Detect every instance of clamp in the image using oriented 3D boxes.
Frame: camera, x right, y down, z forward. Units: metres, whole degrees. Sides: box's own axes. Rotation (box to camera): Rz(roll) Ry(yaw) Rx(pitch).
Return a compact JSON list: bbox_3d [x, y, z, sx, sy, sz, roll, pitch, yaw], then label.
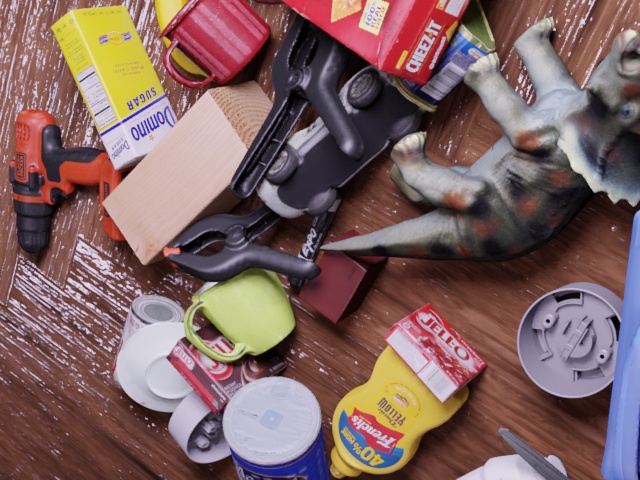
[{"bbox_3d":[-0.077,0.010,1.116,0.171,0.039,0.120,-21,48,6],"label":"clamp"},{"bbox_3d":[-0.021,-0.141,1.038,0.165,0.036,0.210,-22,53,37],"label":"clamp"}]

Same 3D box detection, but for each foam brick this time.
[{"bbox_3d":[0.025,0.039,1.120,0.053,0.051,0.078,39,120,15],"label":"foam brick"}]

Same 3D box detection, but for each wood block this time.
[{"bbox_3d":[-0.132,-0.072,1.165,0.206,0.090,0.091,-40,81,34],"label":"wood block"}]

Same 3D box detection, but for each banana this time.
[{"bbox_3d":[-0.147,-0.266,1.154,0.070,0.037,0.198,-4,103,15],"label":"banana"}]

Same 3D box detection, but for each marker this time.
[{"bbox_3d":[-0.008,0.001,1.150,0.020,0.020,0.121,35,120,20],"label":"marker"}]

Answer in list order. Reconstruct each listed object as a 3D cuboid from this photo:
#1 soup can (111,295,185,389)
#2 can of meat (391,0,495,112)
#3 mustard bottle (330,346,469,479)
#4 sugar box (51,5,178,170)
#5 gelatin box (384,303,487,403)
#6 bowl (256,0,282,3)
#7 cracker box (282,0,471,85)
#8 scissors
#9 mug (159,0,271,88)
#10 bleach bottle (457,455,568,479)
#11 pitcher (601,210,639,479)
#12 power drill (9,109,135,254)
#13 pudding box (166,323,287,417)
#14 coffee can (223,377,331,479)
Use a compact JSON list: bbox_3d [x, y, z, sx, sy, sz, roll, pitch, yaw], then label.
[{"bbox_3d":[-0.206,0.125,1.282,0.069,0.068,0.102,31,118,22],"label":"soup can"},{"bbox_3d":[0.108,-0.183,0.980,0.084,0.057,0.102,-41,40,31],"label":"can of meat"},{"bbox_3d":[0.067,0.192,1.134,0.096,0.058,0.192,42,122,9],"label":"mustard bottle"},{"bbox_3d":[-0.222,-0.172,1.192,0.048,0.093,0.176,-27,89,35],"label":"sugar box"},{"bbox_3d":[0.116,0.111,1.070,0.089,0.073,0.030,48,122,13],"label":"gelatin box"},{"bbox_3d":[-0.065,-0.319,1.073,0.162,0.055,0.162,10,109,30],"label":"bowl"},{"bbox_3d":[0.048,-0.260,0.951,0.214,0.071,0.164,44,114,40],"label":"cracker box"},{"bbox_3d":[0.262,0.239,1.016,0.096,0.016,0.201,-29,105,25],"label":"scissors"},{"bbox_3d":[-0.111,-0.206,1.093,0.081,0.117,0.093,42,160,-17],"label":"mug"},{"bbox_3d":[0.157,0.301,1.107,0.251,0.068,0.102,-41,82,31],"label":"bleach bottle"},{"bbox_3d":[0.306,0.095,0.893,0.145,0.149,0.243,1,98,0],"label":"pitcher"},{"bbox_3d":[-0.300,-0.055,1.296,0.188,0.057,0.184,15,111,28],"label":"power drill"},{"bbox_3d":[-0.103,0.136,1.192,0.090,0.113,0.039,47,121,12],"label":"pudding box"},{"bbox_3d":[-0.044,0.228,1.153,0.103,0.102,0.140,25,147,24],"label":"coffee can"}]
